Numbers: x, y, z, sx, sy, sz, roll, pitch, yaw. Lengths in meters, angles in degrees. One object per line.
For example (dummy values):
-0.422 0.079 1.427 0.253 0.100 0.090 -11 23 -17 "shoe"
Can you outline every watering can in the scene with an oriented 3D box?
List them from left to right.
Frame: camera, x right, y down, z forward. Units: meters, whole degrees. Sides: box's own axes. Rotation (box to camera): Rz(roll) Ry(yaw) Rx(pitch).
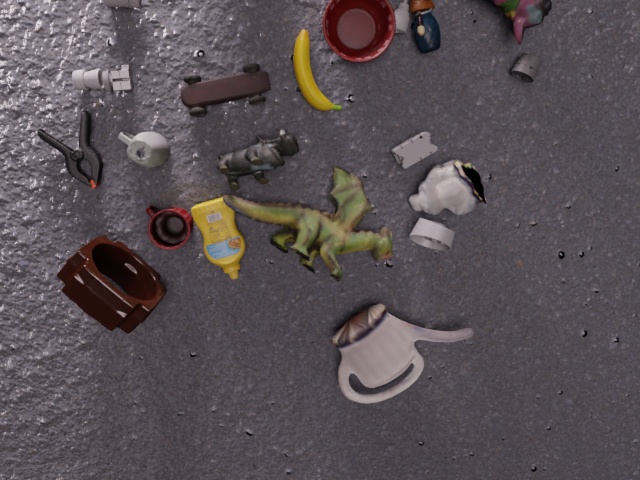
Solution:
0.180 0.248 1.245 0.347 0.105 0.223 -35 100 3 "watering can"

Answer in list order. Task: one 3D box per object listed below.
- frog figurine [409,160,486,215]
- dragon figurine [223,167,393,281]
0.297 -0.111 1.214 0.136 0.125 0.157 44 131 -18 "frog figurine"
0.004 -0.061 1.205 0.408 0.122 0.245 38 78 -11 "dragon figurine"
